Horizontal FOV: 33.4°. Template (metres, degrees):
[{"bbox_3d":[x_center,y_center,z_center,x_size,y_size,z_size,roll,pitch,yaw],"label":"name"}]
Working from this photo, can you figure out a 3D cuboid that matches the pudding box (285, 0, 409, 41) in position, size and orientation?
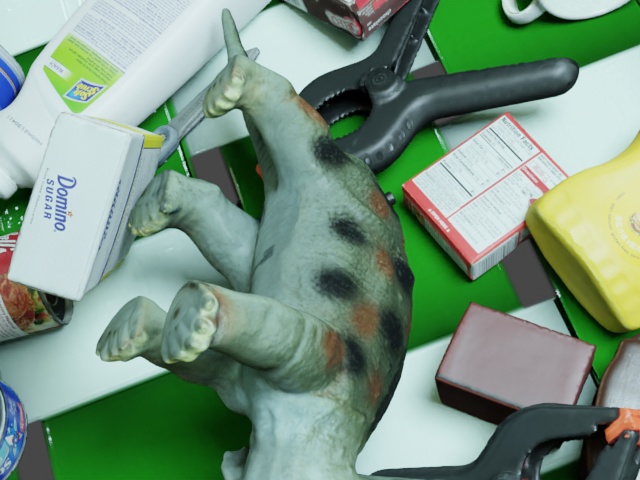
[{"bbox_3d":[0.023,-0.198,0.758,0.090,0.039,0.114,-43,49,-11],"label":"pudding box"}]

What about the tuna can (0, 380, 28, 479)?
[{"bbox_3d":[-0.231,0.121,0.673,0.086,0.033,0.086,-4,64,8],"label":"tuna can"}]

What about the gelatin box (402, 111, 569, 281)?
[{"bbox_3d":[0.109,-0.029,0.682,0.089,0.030,0.073,-35,63,-8],"label":"gelatin box"}]

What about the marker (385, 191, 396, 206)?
[{"bbox_3d":[-0.005,0.001,0.696,0.121,0.020,0.020,-29,63,-4],"label":"marker"}]

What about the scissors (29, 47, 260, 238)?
[{"bbox_3d":[-0.130,-0.070,0.754,0.096,0.016,0.201,22,71,19],"label":"scissors"}]

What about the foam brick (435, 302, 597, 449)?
[{"bbox_3d":[0.113,0.079,0.619,0.078,0.053,0.051,19,70,17],"label":"foam brick"}]

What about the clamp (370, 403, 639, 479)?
[{"bbox_3d":[0.106,0.150,0.564,0.172,0.039,0.120,-35,69,29],"label":"clamp"}]

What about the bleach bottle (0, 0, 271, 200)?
[{"bbox_3d":[-0.150,-0.124,0.747,0.103,0.068,0.250,36,73,26],"label":"bleach bottle"}]

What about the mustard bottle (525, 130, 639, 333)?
[{"bbox_3d":[0.225,-0.035,0.644,0.191,0.058,0.096,-36,84,-9],"label":"mustard bottle"}]

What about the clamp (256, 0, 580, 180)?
[{"bbox_3d":[0.045,-0.105,0.722,0.210,0.036,0.165,-30,49,2],"label":"clamp"}]

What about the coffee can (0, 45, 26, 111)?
[{"bbox_3d":[-0.284,-0.079,0.738,0.103,0.103,0.140,19,70,18],"label":"coffee can"}]

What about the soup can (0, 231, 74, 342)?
[{"bbox_3d":[-0.220,0.037,0.691,0.102,0.068,0.068,-17,63,2],"label":"soup can"}]

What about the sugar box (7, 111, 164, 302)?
[{"bbox_3d":[-0.131,-0.024,0.621,0.048,0.176,0.093,18,93,-2],"label":"sugar box"}]
